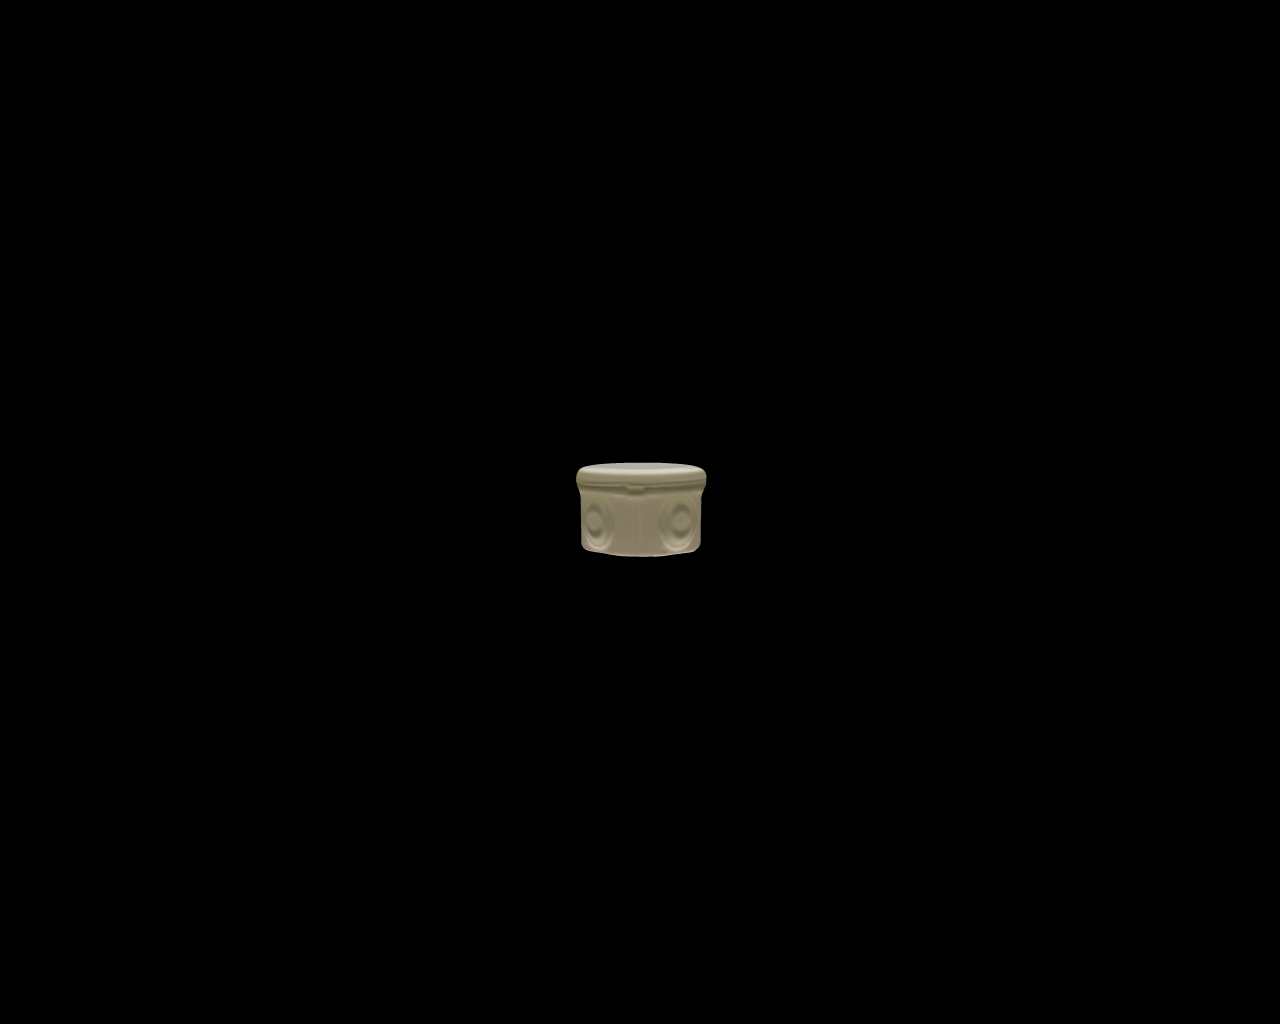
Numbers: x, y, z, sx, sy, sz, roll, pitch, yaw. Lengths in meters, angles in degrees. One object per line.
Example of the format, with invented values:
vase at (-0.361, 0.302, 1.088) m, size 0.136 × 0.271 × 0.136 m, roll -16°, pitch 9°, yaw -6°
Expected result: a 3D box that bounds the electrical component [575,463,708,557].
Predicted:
electrical component at (0.001, -0.003, 0.650) m, size 0.080 × 0.051 × 0.080 m, roll 0°, pitch 6°, yaw 0°
